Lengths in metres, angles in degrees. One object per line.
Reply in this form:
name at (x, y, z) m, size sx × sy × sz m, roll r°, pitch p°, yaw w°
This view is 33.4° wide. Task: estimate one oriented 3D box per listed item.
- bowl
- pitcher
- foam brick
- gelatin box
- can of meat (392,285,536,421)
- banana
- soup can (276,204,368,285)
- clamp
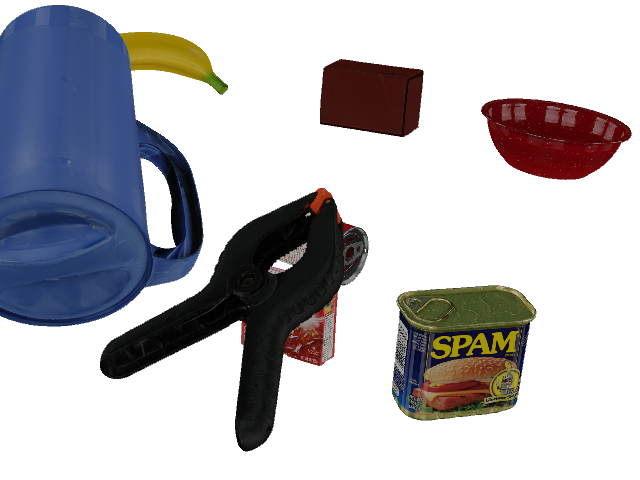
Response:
bowl at (0.251, -0.107, 1.160) m, size 0.162 × 0.055 × 0.162 m, roll 6°, pitch 23°, yaw -3°
pitcher at (-0.184, -0.064, 0.795) m, size 0.145 × 0.243 × 0.149 m, roll -23°, pitch -45°, yaw 13°
foam brick at (0.044, -0.124, 0.922) m, size 0.078 × 0.051 × 0.053 m, roll 11°, pitch 20°, yaw 18°
gelatin box at (-0.030, 0.067, 0.971) m, size 0.089 × 0.073 × 0.030 m, roll 13°, pitch 20°, yaw 27°
can of meat at (0.107, 0.086, 0.814) m, size 0.102 × 0.084 × 0.057 m, roll -3°, pitch 25°, yaw -15°
banana at (-0.187, -0.176, 1.051) m, size 0.197 × 0.070 × 0.037 m, roll -7°, pitch -39°, yaw -30°
soup can at (-0.005, 0.004, 1.216) m, size 0.102 × 0.068 × 0.068 m, roll 20°, pitch 11°, yaw 34°
clamp at (-0.034, 0.042, 0.620) m, size 0.120 × 0.171 × 0.039 m, roll 33°, pitch -21°, yaw 30°
